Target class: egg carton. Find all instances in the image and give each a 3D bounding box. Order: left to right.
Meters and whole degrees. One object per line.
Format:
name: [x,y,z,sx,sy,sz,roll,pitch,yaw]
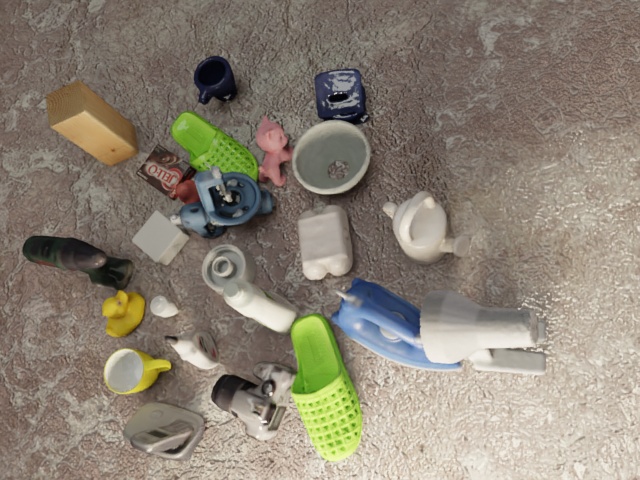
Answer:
egg carton: [0.011,0.004,1.160,0.107,0.069,0.150,-13,70,12]

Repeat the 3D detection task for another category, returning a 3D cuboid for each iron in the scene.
iron: [0.139,0.158,1.034,0.257,0.142,0.119,27,82,22]

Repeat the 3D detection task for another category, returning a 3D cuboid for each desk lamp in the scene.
desk lamp: [0.278,0.155,0.956,0.202,0.214,0.118,1,73,16]

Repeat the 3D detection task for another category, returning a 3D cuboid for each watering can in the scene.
watering can: [0.191,-0.026,1.050,0.172,0.194,0.101,9,75,19]

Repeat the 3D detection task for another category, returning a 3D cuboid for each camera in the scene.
camera: [-0.133,0.291,1.091,0.136,0.101,0.143,18,78,20]

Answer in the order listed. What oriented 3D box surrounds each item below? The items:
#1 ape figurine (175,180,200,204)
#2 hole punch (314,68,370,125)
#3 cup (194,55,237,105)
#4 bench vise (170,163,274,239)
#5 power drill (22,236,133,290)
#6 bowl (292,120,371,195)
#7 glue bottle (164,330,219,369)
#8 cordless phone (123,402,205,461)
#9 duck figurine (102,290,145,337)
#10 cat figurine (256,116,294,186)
ape figurine: [-0.287,-0.101,1.266,0.076,0.092,0.078,2,73,17]
hole punch: [0.046,-0.307,1.238,0.108,0.091,0.101,-5,71,15]
cup: [-0.238,-0.353,1.332,0.091,0.095,0.118,15,77,20]
bench vise: [-0.217,-0.071,1.167,0.207,0.220,0.121,-34,67,3]
power drill: [-0.497,0.045,1.215,0.229,0.209,0.076,8,75,18]
bowl: [0.029,-0.163,1.206,0.167,0.075,0.167,-5,71,14]
glue bottle: [-0.253,0.206,1.113,0.037,0.173,0.078,-30,67,5]
cordless phone: [-0.316,0.360,1.074,0.147,0.185,0.094,8,75,18]
duck figurine: [-0.434,0.155,1.228,0.077,0.086,0.105,24,80,22]
cat figurine: [-0.107,-0.196,1.231,0.067,0.118,0.128,10,76,19]
